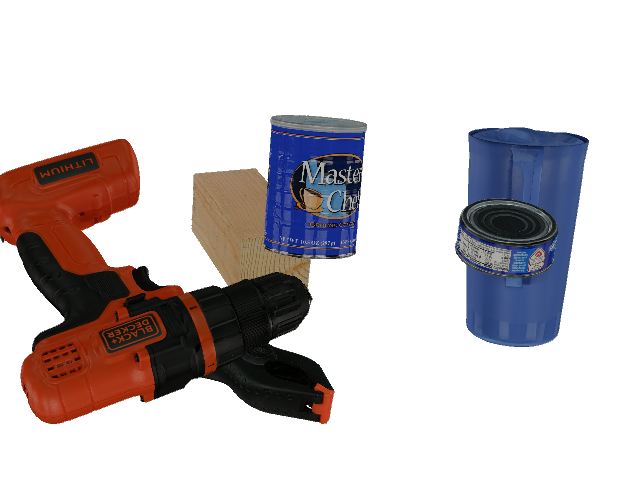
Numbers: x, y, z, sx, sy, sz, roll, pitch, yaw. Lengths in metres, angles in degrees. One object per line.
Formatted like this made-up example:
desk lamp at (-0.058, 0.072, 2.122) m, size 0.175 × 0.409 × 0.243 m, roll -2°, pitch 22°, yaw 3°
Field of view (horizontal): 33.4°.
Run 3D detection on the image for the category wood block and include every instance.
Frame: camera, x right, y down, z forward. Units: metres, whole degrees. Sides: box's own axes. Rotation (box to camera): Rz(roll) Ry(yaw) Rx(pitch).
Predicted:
wood block at (-0.091, -0.010, 1.351) m, size 0.090 × 0.090 × 0.206 m, roll -6°, pitch 27°, yaw -22°

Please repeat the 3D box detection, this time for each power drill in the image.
power drill at (-0.121, 0.016, 0.690) m, size 0.184 × 0.057 × 0.188 m, roll -18°, pitch 50°, yaw -22°

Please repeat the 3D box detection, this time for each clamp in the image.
clamp at (-0.053, 0.105, 0.917) m, size 0.172 × 0.039 × 0.120 m, roll 21°, pitch 31°, yaw 25°

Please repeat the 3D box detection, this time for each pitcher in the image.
pitcher at (0.226, -0.004, 1.215) m, size 0.149 × 0.243 × 0.145 m, roll -7°, pitch 16°, yaw -33°

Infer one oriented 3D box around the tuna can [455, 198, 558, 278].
tuna can at (0.161, -0.003, 0.922) m, size 0.086 × 0.034 × 0.086 m, roll 2°, pitch 29°, yaw -1°

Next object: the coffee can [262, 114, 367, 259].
coffee can at (-0.007, -0.059, 1.145) m, size 0.103 × 0.140 × 0.103 m, roll 4°, pitch 11°, yaw -1°
